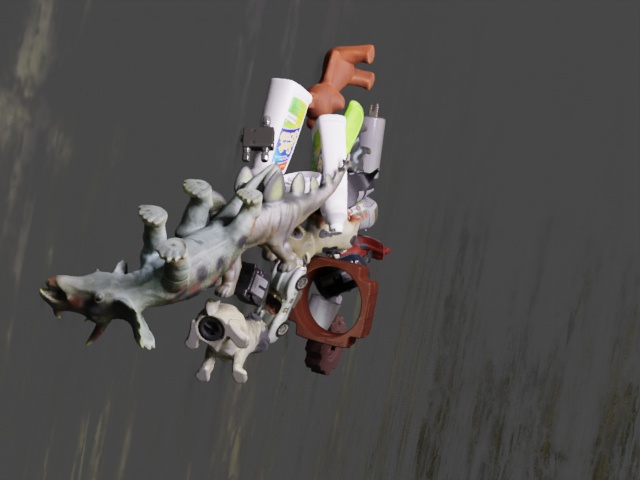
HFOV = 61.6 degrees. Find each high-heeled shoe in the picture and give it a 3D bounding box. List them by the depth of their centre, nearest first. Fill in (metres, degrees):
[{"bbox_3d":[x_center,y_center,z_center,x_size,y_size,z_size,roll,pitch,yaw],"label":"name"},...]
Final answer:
[{"bbox_3d":[0.051,-0.106,1.304,0.249,0.086,0.145,-32,176,-31],"label":"high-heeled shoe"}]

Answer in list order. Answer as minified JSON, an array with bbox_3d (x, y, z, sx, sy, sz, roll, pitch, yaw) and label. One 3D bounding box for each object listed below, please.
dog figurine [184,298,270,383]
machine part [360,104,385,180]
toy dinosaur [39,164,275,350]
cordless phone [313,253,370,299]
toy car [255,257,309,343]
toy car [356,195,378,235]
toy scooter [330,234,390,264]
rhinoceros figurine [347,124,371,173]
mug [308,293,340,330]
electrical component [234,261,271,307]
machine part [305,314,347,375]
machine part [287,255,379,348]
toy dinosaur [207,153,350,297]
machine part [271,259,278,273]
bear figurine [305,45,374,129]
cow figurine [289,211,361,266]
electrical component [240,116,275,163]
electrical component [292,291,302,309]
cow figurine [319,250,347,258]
[{"bbox_3d":[-0.165,0.165,1.040,0.190,0.121,0.172,-55,152,-67],"label":"dog figurine"},{"bbox_3d":[0.135,-0.257,1.502,0.079,0.079,0.243,-16,115,-63],"label":"machine part"},{"bbox_3d":[-0.192,0.023,0.807,0.405,0.131,0.192,-33,153,-49],"label":"toy dinosaur"},{"bbox_3d":[0.069,0.104,1.443,0.089,0.147,0.184,70,12,14],"label":"cordless phone"},{"bbox_3d":[-0.086,0.125,1.148,0.056,0.074,0.201,5,113,-47],"label":"toy car"},{"bbox_3d":[0.109,-0.073,1.496,0.161,0.103,0.109,-38,134,-52],"label":"toy car"},{"bbox_3d":[0.120,0.036,1.523,0.184,0.135,0.075,-39,135,-52],"label":"toy scooter"},{"bbox_3d":[0.083,-0.216,1.412,0.112,0.073,0.190,-54,145,-45],"label":"rhinoceros figurine"},{"bbox_3d":[-0.002,0.203,1.414,0.107,0.081,0.109,-65,163,-3],"label":"mug"},{"bbox_3d":[-0.137,0.097,1.107,0.119,0.048,0.075,52,54,-57],"label":"electrical component"},{"bbox_3d":[0.020,0.293,1.513,0.179,0.056,0.179,-40,137,-53],"label":"machine part"},{"bbox_3d":[0.032,0.147,1.303,0.087,0.202,0.201,6,95,-69],"label":"machine part"},{"bbox_3d":[-0.099,-0.036,0.999,0.471,0.105,0.198,-29,124,-39],"label":"toy dinosaur"},{"bbox_3d":[-0.097,0.014,1.170,0.084,0.039,0.138,-57,146,-49],"label":"machine part"},{"bbox_3d":[0.039,-0.341,1.206,0.120,0.132,0.196,82,23,-57],"label":"bear figurine"},{"bbox_3d":[-0.003,-0.004,1.258,0.195,0.086,0.127,-4,105,-33],"label":"cow figurine"},{"bbox_3d":[-0.118,-0.189,1.008,0.021,0.063,0.094,81,11,-75],"label":"electrical component"},{"bbox_3d":[-0.077,0.111,1.240,0.102,0.045,0.078,-63,148,-33],"label":"electrical component"},{"bbox_3d":[0.023,0.001,1.380,0.098,0.068,0.167,-56,144,-24],"label":"cow figurine"}]
